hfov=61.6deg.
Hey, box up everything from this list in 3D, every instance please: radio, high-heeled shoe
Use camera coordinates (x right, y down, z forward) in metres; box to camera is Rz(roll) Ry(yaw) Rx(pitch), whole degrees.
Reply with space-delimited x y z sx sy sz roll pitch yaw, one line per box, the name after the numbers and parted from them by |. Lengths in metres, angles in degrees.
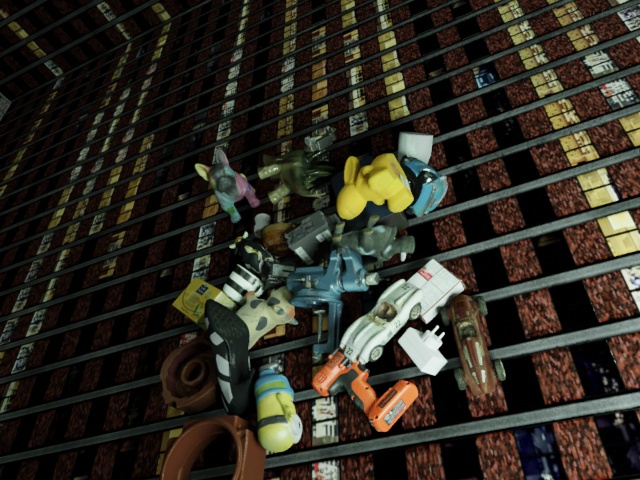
0.116 -0.097 1.326 0.131 0.073 0.230 -28 42 10 | radio
-0.209 0.257 1.178 0.249 0.086 0.145 53 128 35 | high-heeled shoe

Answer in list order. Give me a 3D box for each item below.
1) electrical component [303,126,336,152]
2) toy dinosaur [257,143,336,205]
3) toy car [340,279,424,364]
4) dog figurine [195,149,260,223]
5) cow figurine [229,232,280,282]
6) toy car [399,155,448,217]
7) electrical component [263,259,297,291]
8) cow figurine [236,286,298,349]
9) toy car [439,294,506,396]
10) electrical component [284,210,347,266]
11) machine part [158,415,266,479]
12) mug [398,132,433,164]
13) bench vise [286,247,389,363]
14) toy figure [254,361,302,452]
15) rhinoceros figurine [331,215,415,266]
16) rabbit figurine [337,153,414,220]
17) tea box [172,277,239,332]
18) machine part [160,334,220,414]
-0.001 -0.265 1.409 0.102 0.045 0.078 -30 29 -29 | electrical component
-0.063 -0.186 1.449 0.199 0.105 0.472 -23 28 8 | toy dinosaur
0.122 0.159 1.051 0.202 0.056 0.074 -42 43 -19 | toy car
-0.269 -0.169 1.522 0.108 0.219 0.192 -32 44 -1 | dog figurine
-0.181 0.031 1.382 0.068 0.098 0.168 -48 47 -8 | cow figurine
0.240 -0.125 1.252 0.162 0.103 0.109 60 136 47 | toy car
-0.076 0.090 1.295 0.119 0.047 0.075 7 43 -15 | electrical component
-0.135 0.180 1.237 0.195 0.085 0.127 -42 46 -1 | cow figurine
0.280 0.187 0.997 0.089 0.053 0.202 -16 46 16 | toy car
-0.003 -0.004 1.289 0.134 0.114 0.058 -30 48 6 | electrical component
-0.214 0.454 1.052 0.201 0.087 0.201 -14 49 21 | machine part
0.237 -0.211 1.333 0.081 0.109 0.107 18 108 36 | mug
0.025 0.142 1.153 0.224 0.128 0.240 -2 73 19 | bench vise
-0.092 0.336 1.081 0.089 0.082 0.180 -29 46 4 | toy figure
0.115 0.009 1.204 0.190 0.111 0.073 -4 30 15 | rhinoceros figurine
0.103 -0.122 1.223 0.173 0.121 0.162 -38 48 25 | rabbit figurine
-0.287 0.162 1.332 0.098 0.068 0.170 -52 31 -17 | tea box
-0.285 0.310 1.241 0.179 0.056 0.179 -16 47 18 | machine part
